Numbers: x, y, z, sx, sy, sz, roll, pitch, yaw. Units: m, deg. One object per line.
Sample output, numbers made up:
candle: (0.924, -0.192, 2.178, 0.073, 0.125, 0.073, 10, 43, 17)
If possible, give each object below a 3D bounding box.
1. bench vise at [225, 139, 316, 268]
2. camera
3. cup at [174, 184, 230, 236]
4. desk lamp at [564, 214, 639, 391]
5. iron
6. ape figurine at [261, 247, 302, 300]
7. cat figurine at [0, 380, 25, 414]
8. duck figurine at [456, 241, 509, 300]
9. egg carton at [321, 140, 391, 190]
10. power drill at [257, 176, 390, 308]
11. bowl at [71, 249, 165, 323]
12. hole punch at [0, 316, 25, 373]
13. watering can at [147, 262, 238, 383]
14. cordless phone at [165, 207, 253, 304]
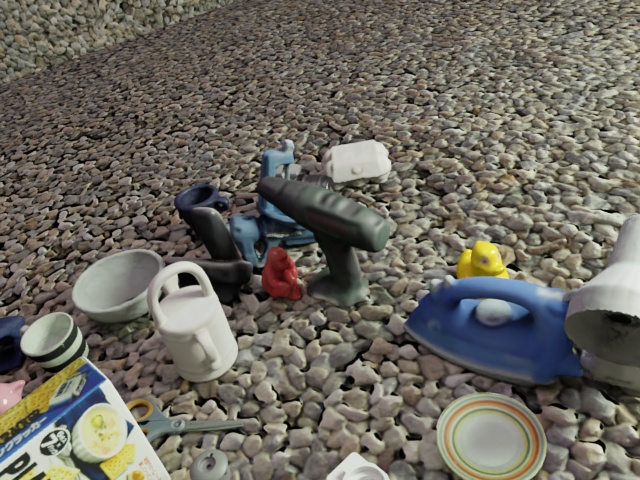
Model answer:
bench vise: (-0.086, -0.060, 1.029, 0.208, 0.220, 0.121, -31, 41, -23)
camera: (-0.046, -0.097, 1.165, 0.136, 0.101, 0.143, 0, 39, 16)
cup: (-0.227, -0.053, 1.165, 0.117, 0.095, 0.092, 4, 40, 21)
desk lamp: (0.379, 0.089, 0.707, 0.117, 0.214, 0.203, 13, 44, 30)
iron: (0.232, 0.102, 0.793, 0.257, 0.142, 0.119, 8, 42, 25)
ape figurine: (-0.068, 0.052, 0.984, 0.076, 0.092, 0.078, 9, 42, 26)
cat figurine: (-0.479, 0.252, 0.821, 0.128, 0.118, 0.067, -15, 37, -3)
duck figurine: (0.260, 0.039, 0.913, 0.077, 0.086, 0.104, -22, 38, -12)
egg carton: (0.077, -0.161, 1.239, 0.150, 0.069, 0.107, -9, 37, 4)
power drill: (0.009, 0.003, 0.929, 0.228, 0.209, 0.076, 14, 44, 31)
bowl: (-0.348, 0.094, 1.024, 0.167, 0.075, 0.167, -8, 37, 6)
hole punch: (-0.566, 0.168, 0.977, 0.108, 0.091, 0.101, -14, 37, -1)
watering can: (-0.202, 0.112, 0.860, 0.172, 0.194, 0.101, 17, 46, 33)
cordless phone: (-0.207, 0.013, 0.997, 0.147, 0.185, 0.094, 1, 39, 17)
